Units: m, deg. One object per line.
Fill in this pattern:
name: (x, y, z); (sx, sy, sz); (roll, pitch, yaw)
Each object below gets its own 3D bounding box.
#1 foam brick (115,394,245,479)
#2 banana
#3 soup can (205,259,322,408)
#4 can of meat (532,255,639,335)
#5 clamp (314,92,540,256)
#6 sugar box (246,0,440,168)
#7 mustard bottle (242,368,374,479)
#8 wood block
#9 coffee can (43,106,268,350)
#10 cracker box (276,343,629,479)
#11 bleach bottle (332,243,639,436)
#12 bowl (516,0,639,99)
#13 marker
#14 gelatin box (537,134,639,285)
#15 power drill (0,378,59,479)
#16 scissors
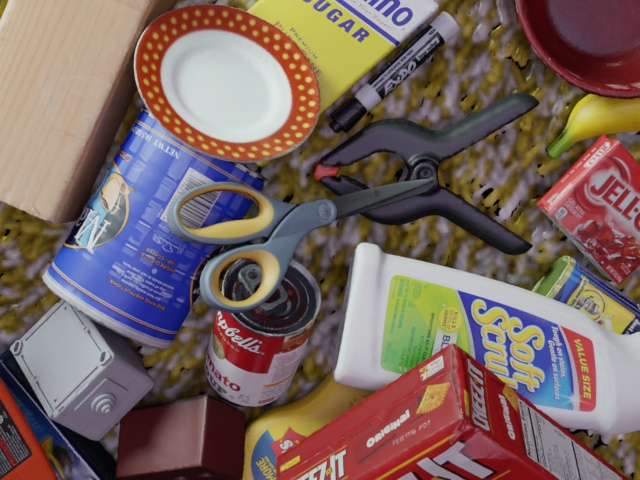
foam brick: (-0.099, 0.147, 0.766); (0.078, 0.053, 0.051); (-14, 61, 27)
banana: (0.273, -0.081, 0.804); (0.198, 0.037, 0.070); (10, 122, 0)
soup can: (-0.043, 0.066, 0.754); (0.068, 0.102, 0.068); (8, 51, -10)
can of meat: (0.190, 0.074, 0.796); (0.084, 0.057, 0.102); (35, 91, -2)
clamp: (0.084, -0.060, 0.792); (0.171, 0.039, 0.120); (10, 91, -4)
sugar box: (-0.008, -0.144, 0.780); (0.176, 0.048, 0.093); (-42, 94, 1)
mustard bottle: (-0.006, 0.162, 0.790); (0.191, 0.058, 0.096); (-36, 93, 0)
wood block: (-0.177, -0.123, 0.751); (0.091, 0.090, 0.206); (25, 92, -3)
coffee can: (-0.116, -0.008, 0.753); (0.103, 0.103, 0.140); (30, 91, -4)
cracker box: (0.100, 0.185, 0.724); (0.164, 0.072, 0.213); (-38, 120, 26)
bleach bottle: (0.139, 0.074, 0.739); (0.251, 0.068, 0.102); (10, 85, -2)
bowl: (0.216, -0.182, 0.784); (0.162, 0.055, 0.162); (0, 93, -3)
marker: (0.054, -0.123, 0.797); (0.121, 0.020, 0.020); (-43, 94, 0)
gelatin box: (0.217, -0.022, 0.792); (0.073, 0.030, 0.089); (-45, 110, 5)
power drill: (-0.264, 0.168, 0.733); (0.188, 0.057, 0.184); (-19, 105, 37)
scissors: (-0.005, 0.001, 0.722); (0.201, 0.016, 0.096); (1, 79, -25)
